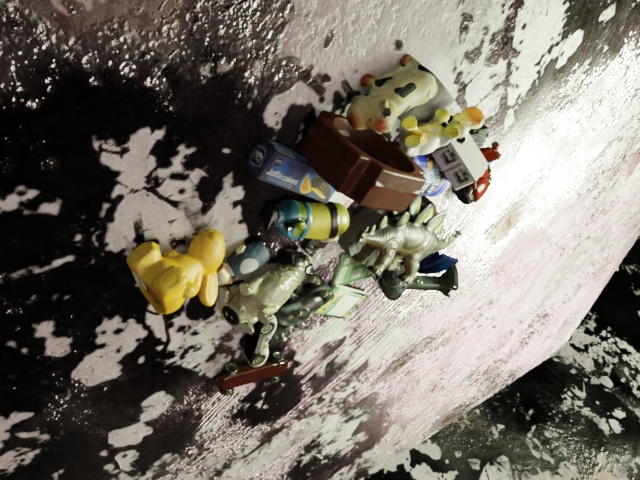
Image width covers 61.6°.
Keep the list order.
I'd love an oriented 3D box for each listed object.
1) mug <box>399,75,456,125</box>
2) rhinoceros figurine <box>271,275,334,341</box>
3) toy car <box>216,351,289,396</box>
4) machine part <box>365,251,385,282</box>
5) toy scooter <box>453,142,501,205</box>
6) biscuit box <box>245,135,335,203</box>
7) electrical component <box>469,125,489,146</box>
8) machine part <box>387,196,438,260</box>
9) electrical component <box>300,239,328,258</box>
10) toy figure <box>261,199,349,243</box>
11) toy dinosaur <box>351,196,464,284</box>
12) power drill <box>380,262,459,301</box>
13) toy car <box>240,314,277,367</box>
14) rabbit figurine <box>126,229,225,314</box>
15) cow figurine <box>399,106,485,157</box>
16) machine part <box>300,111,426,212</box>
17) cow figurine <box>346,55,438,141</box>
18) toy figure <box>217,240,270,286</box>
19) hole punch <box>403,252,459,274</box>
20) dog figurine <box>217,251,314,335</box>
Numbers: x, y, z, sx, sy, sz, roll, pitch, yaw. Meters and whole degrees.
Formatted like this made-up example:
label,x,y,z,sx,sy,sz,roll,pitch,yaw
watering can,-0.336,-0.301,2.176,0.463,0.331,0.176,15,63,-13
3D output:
label,x,y,z,sx,sy,sz,roll,pitch,yaw
mug,0.211,-0.272,1.094,0.107,0.081,0.109,-37,156,15
rhinoceros figurine,-0.053,0.168,1.319,0.190,0.073,0.112,-38,157,-9
toy car,-0.175,0.342,1.399,0.202,0.053,0.089,-8,123,-34
machine part,0.128,0.040,1.352,0.084,0.039,0.138,-43,131,-23
toy scooter,0.407,-0.180,1.377,0.135,0.075,0.183,-36,140,-9
biscuit box,-0.046,-0.128,1.009,0.202,0.059,0.062,15,117,-50
electrical component,0.348,-0.252,1.239,0.119,0.075,0.047,-13,137,-28
machine part,0.230,-0.031,1.370,0.179,0.056,0.179,-23,136,-25
electrical component,-0.001,-0.004,1.198,0.102,0.045,0.078,-47,143,9
toy figure,-0.025,-0.041,1.087,0.180,0.082,0.089,9,147,-29
toy dinosaur,0.217,-0.001,1.264,0.471,0.105,0.198,9,113,-56
power drill,0.267,0.109,1.463,0.207,0.086,0.232,-5,156,-6
toy car,-0.145,0.222,1.280,0.056,0.074,0.201,-9,134,-32
rabbit figurine,-0.237,0.057,0.985,0.173,0.122,0.162,-46,143,-29
cow figurine,0.238,-0.210,1.065,0.167,0.068,0.098,-14,165,-2
machine part,0.078,-0.142,0.989,0.201,0.201,0.087,6,126,-47
cow figurine,0.132,-0.255,0.985,0.195,0.127,0.085,-30,141,-20
toy figure,-0.179,0.052,1.084,0.154,0.058,0.064,-29,105,-14
hole punch,0.320,0.057,1.536,0.115,0.092,0.142,-50,148,18
dog figurine,-0.118,0.106,1.180,0.190,0.172,0.121,-39,110,-46
